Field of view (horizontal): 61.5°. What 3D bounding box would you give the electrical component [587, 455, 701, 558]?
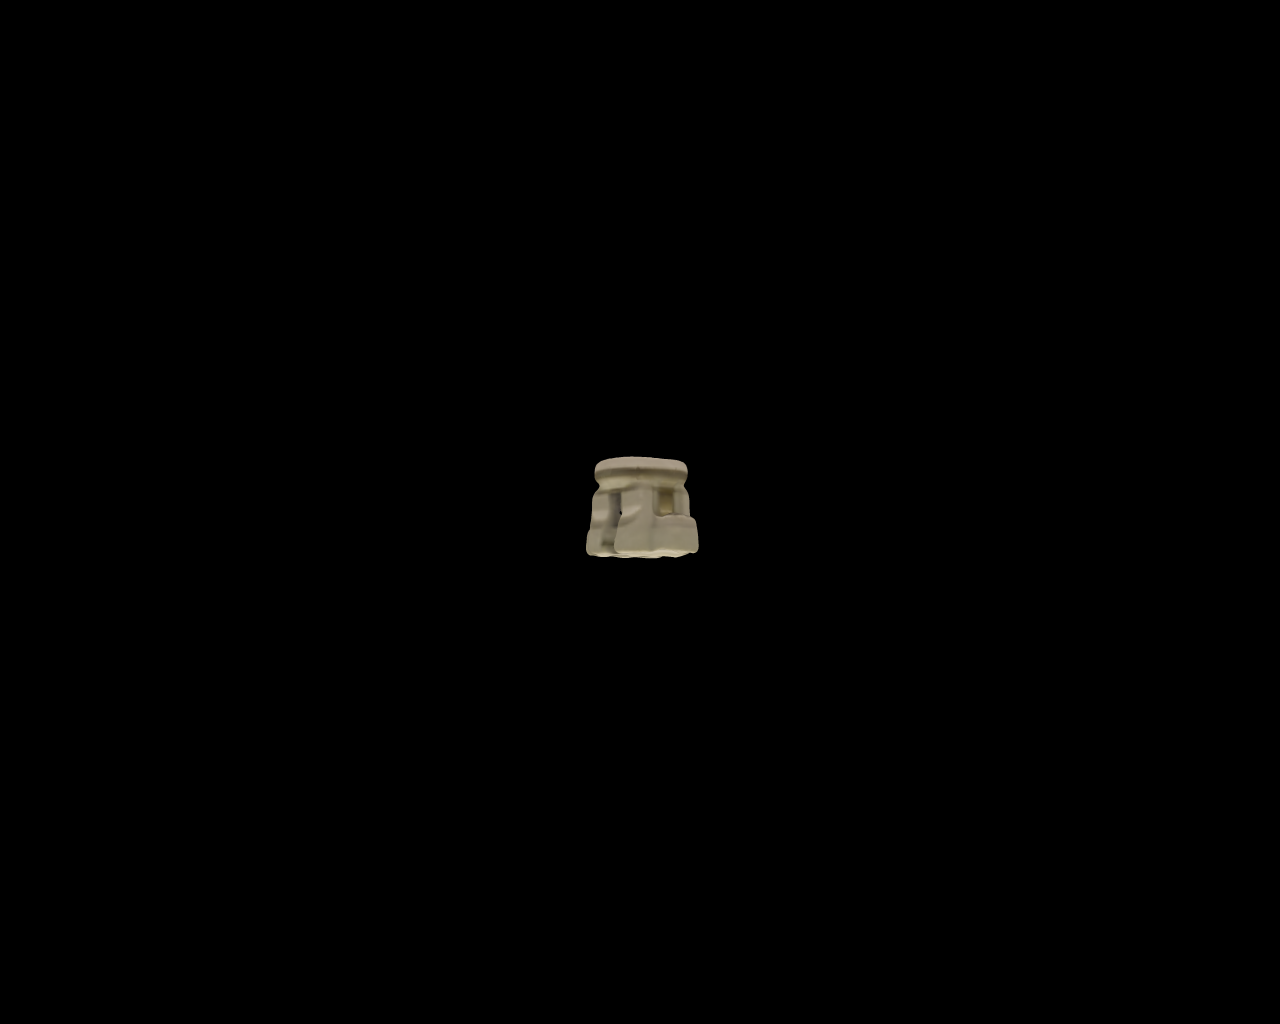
[{"bbox_3d":[0.001,-0.003,0.650,0.058,0.057,0.078,6,-9,-43],"label":"electrical component"}]
